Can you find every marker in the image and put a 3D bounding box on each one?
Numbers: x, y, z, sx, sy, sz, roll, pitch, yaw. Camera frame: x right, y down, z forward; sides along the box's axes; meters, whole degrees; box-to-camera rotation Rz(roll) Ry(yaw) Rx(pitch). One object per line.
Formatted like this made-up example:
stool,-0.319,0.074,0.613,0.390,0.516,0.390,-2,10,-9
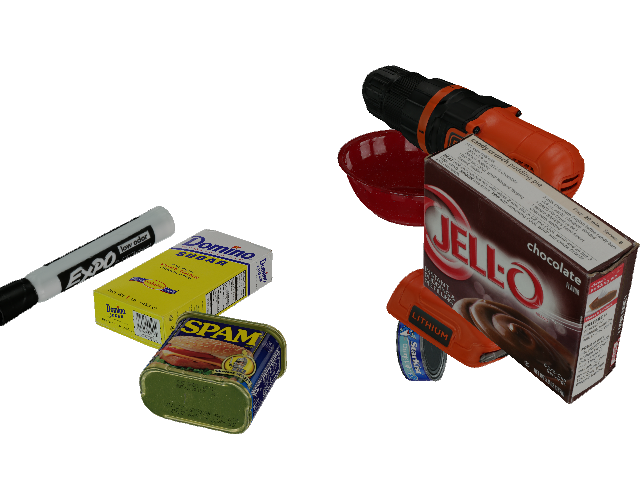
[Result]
marker,-0.132,0.013,0.584,0.120,0.020,0.020,-31,19,-36

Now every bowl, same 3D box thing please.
bowl,0.097,-0.059,1.106,0.162,0.055,0.162,2,29,-2

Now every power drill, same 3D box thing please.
power drill,0.092,-0.018,0.758,0.057,0.188,0.185,-22,40,-33

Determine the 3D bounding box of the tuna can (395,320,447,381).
tuna can,0.118,0.121,1.242,0.034,0.086,0.086,-5,-2,25

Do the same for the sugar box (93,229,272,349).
sugar box,-0.136,0.045,1.089,0.093,0.048,0.175,18,33,28

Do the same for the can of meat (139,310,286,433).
can of meat,-0.089,0.109,0.886,0.102,0.057,0.083,9,31,15

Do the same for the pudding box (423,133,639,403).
pudding box,0.099,0.012,0.530,0.039,0.090,0.114,-32,49,-25
